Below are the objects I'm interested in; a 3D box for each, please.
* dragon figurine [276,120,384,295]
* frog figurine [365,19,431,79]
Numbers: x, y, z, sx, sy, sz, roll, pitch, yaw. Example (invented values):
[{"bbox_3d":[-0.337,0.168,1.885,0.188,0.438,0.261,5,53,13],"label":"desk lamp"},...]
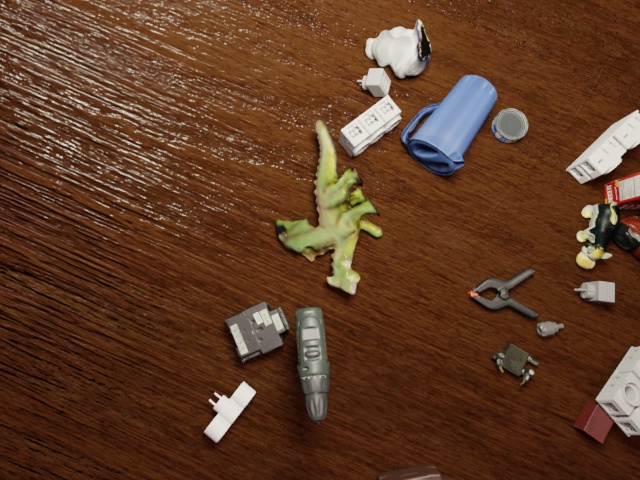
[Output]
[{"bbox_3d":[0.004,-0.063,1.245,0.243,0.121,0.413,-29,81,1],"label":"dragon figurine"},{"bbox_3d":[0.203,-0.487,1.343,0.159,0.123,0.137,-7,89,33],"label":"frog figurine"}]
